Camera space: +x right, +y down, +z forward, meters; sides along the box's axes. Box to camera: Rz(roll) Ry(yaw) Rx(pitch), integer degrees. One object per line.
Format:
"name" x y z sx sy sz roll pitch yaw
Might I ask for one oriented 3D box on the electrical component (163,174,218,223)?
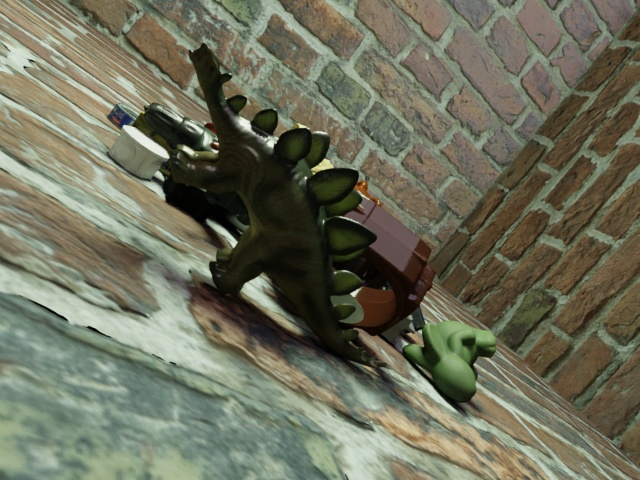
"electrical component" -0.207 -0.080 0.855 0.074 0.047 0.119 36 9 -25

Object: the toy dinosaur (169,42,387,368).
"toy dinosaur" -0.036 -0.004 0.640 0.105 0.199 0.470 -104 176 -60

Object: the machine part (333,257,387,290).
"machine part" 0.084 0.051 0.992 0.056 0.179 0.179 45 10 28

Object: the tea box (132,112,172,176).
"tea box" -0.258 -0.153 0.972 0.169 0.068 0.098 38 7 -8

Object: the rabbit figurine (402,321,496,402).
"rabbit figurine" 0.240 0.213 0.973 0.159 0.121 0.170 35 22 -2

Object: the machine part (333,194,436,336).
"machine part" 0.049 0.042 0.799 0.201 0.201 0.087 38 51 -3

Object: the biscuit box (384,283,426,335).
"biscuit box" 0.167 0.097 1.127 0.063 0.059 0.202 -89 160 -69

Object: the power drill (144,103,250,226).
"power drill" -0.162 -0.113 0.828 0.231 0.086 0.208 36 1 -37

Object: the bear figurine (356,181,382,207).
"bear figurine" 0.001 -0.034 0.933 0.132 0.196 0.120 30 23 -31

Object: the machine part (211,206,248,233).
"machine part" -0.143 -0.032 0.917 0.139 0.039 0.084 41 -1 32
